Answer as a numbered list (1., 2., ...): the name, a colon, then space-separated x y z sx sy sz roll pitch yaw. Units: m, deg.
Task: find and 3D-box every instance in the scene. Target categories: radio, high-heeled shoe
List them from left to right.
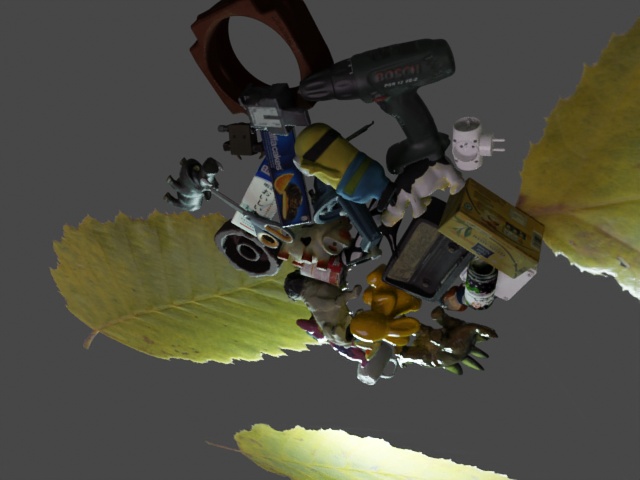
1. high-heeled shoe: 0.090 -0.025 1.120 0.249 0.086 0.145 -7 97 60
2. radio: 0.223 0.027 1.077 0.131 0.073 0.229 26 143 3

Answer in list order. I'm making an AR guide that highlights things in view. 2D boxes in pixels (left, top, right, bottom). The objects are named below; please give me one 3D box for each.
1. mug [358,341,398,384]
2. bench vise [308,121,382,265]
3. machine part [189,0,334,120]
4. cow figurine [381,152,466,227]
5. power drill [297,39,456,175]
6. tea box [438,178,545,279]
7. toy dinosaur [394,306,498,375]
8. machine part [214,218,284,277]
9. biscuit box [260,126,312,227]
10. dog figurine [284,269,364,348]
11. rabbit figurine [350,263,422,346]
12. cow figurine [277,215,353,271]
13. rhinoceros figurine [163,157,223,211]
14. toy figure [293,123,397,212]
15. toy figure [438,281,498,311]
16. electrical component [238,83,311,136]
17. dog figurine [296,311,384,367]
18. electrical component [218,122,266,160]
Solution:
1. mug: 0.152 0.340 1.459 0.109 0.107 0.080 30 144 1
2. bench vise: 0.050 -0.077 0.987 0.241 0.129 0.223 60 155 17
3. machine part: -0.094 -0.302 0.881 0.201 0.087 0.201 -7 129 37
4. cow figurine: 0.162 -0.094 0.947 0.167 0.068 0.098 -33 104 25
5. power drill: 0.106 -0.204 0.842 0.232 0.086 0.207 -18 127 16
6. tea box: 0.304 -0.020 0.953 0.169 0.098 0.068 33 142 -4
7. toy dinosaur: 0.274 0.256 1.275 0.198 0.105 0.471 25 156 -15
8. machine part: -0.171 0.017 1.325 0.180 0.056 0.179 18 141 15
9. biscuit box: -0.063 -0.129 1.008 0.063 0.059 0.202 -11 107 2
10. dog figurine: -0.001 0.168 1.316 0.191 0.121 0.172 10 100 37
11. rabbit figurine: 0.140 0.166 1.194 0.162 0.173 0.121 39 142 12
12. cow figurine: -0.002 -0.003 1.154 0.085 0.127 0.195 23 166 -32
13. rhinoceros figurine: -0.284 -0.124 1.214 0.112 0.073 0.190 36 142 -8
14. toy figure: 0.041 -0.117 0.863 0.180 0.089 0.082 29 173 6
15. toy figure: 0.308 0.119 1.150 0.154 0.058 0.064 -29 78 50
16. electrical component: -0.065 -0.209 0.860 0.119 0.048 0.074 4 137 27
17. dog figurine: 0.053 0.225 1.389 0.219 0.108 0.191 27 144 5
18. electrical component: -0.151 -0.196 1.076 0.102 0.045 0.078 0 106 28
